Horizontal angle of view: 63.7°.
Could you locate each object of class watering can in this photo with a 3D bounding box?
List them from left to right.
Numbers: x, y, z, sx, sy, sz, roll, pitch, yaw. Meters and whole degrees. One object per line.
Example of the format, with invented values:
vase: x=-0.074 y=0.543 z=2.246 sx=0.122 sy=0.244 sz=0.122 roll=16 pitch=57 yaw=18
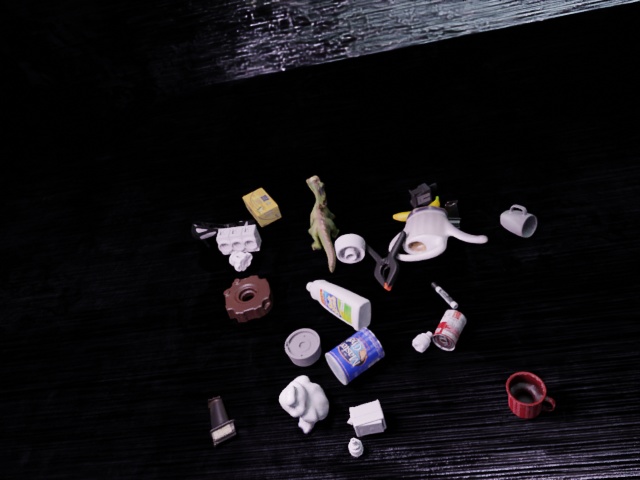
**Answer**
watering can: x=0.404 y=-0.025 z=1.775 sx=0.345 sy=0.102 sz=0.230 roll=-13 pitch=39 yaw=28

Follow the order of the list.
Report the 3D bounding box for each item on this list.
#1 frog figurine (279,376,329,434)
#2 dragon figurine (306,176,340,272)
frog figurine: x=-0.044 y=0.425 z=1.387 sx=0.122 sy=0.156 sz=0.141 roll=-13 pitch=40 yaw=1
dragon figurine: x=0.006 y=-0.096 z=1.903 sx=0.122 sy=0.237 sz=0.420 roll=-13 pitch=38 yaw=-4
